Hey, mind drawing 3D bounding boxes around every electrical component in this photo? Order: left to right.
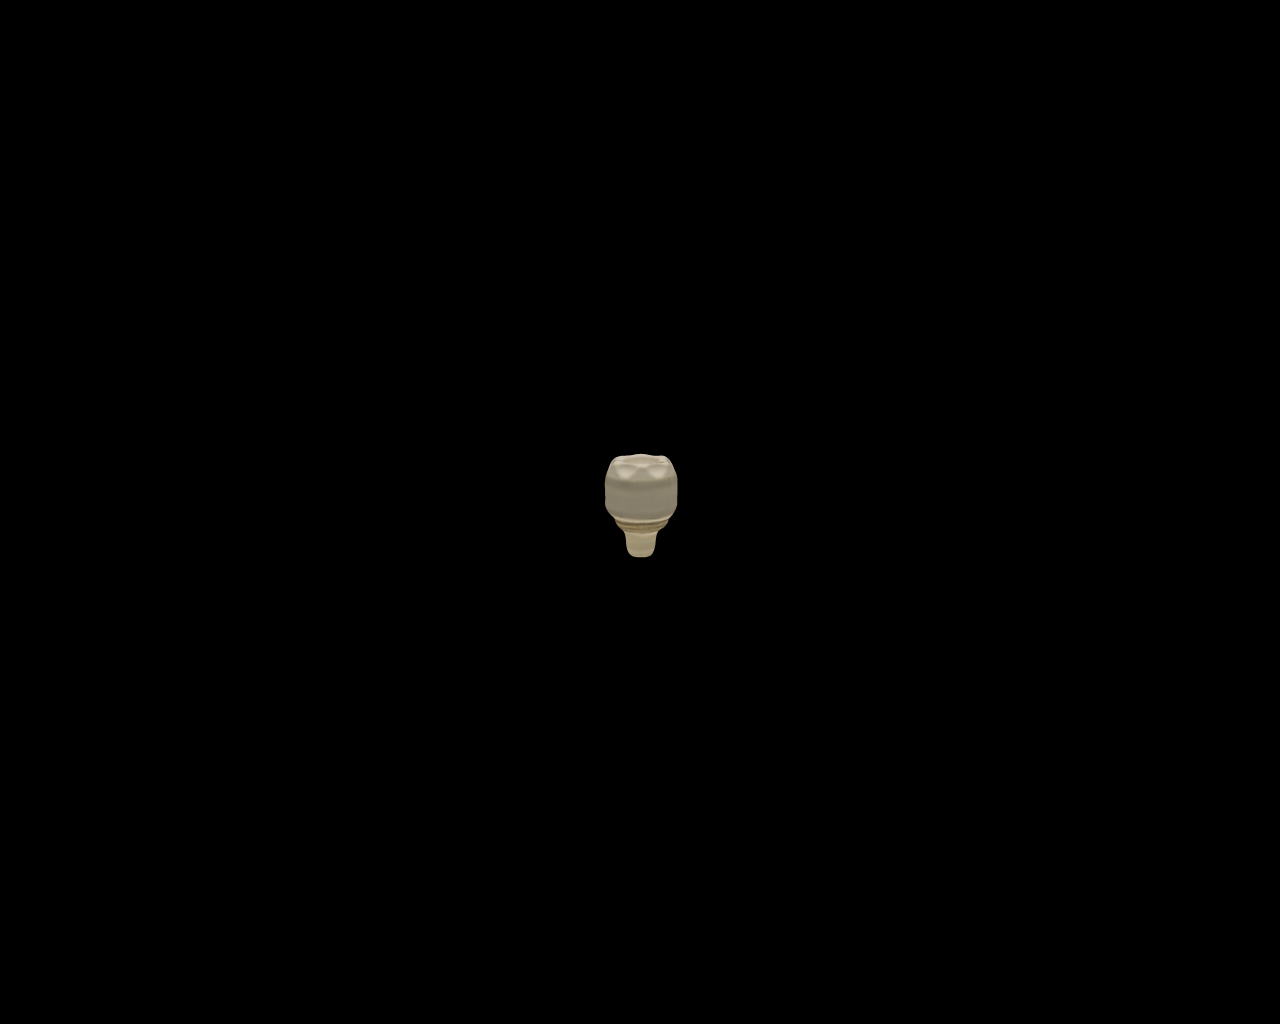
[{"bbox_3d":[0.001,-0.003,0.650,0.043,0.062,0.043,0,14,0],"label":"electrical component"}]
